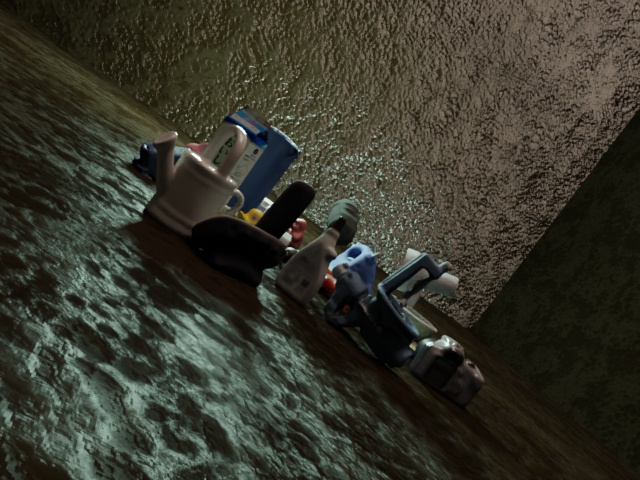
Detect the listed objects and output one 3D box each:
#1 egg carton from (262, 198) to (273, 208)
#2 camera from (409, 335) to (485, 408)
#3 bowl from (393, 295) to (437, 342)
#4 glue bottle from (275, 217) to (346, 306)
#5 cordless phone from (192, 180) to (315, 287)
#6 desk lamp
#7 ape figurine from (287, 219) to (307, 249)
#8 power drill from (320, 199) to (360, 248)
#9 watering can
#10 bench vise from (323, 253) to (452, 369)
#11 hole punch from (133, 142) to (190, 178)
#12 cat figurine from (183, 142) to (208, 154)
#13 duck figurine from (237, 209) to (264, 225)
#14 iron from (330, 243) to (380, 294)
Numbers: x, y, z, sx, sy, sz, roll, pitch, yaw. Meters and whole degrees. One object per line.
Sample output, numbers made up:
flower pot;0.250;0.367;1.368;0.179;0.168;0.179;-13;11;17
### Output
egg carton;-0.161;-0.080;1.706;0.107;0.069;0.150;37;4;8
camera;0.261;0.256;1.201;0.143;0.101;0.137;36;4;-8
bowl;0.217;0.213;1.490;0.167;0.074;0.167;36;4;-3
glue bottle;-0.005;0.030;1.042;0.078;0.173;0.037;38;5;25
cordless phone;-0.099;-0.033;0.911;0.093;0.185;0.148;39;5;38
desk lamp;0.274;0.158;1.603;0.203;0.213;0.118;37;4;9
ape figurine;-0.073;-0.020;1.601;0.076;0.092;0.077;35;4;-20
power drill;0.011;0.004;1.220;0.076;0.208;0.229;35;4;-8
watering can;-0.189;-0.105;0.919;0.100;0.194;0.173;39;5;32
bench vise;0.122;0.095;1.043;0.207;0.219;0.121;36;4;-1
hole punch;-0.334;-0.175;1.223;0.101;0.091;0.108;34;5;-30
cat figurine;-0.319;-0.196;1.393;0.067;0.117;0.128;36;4;0
duck figurine;-0.136;-0.019;1.130;0.105;0.086;0.077;32;6;-46
iron;0.098;0.067;1.680;0.119;0.141;0.258;35;4;-18
